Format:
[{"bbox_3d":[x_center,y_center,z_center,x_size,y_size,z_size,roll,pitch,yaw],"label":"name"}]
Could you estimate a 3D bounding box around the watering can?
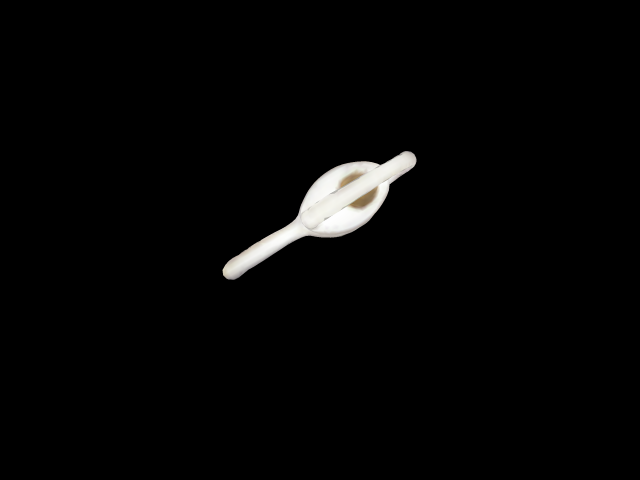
[{"bbox_3d":[0.003,-0.043,0.850,0.348,0.104,0.224,-32,-2,-2],"label":"watering can"}]
